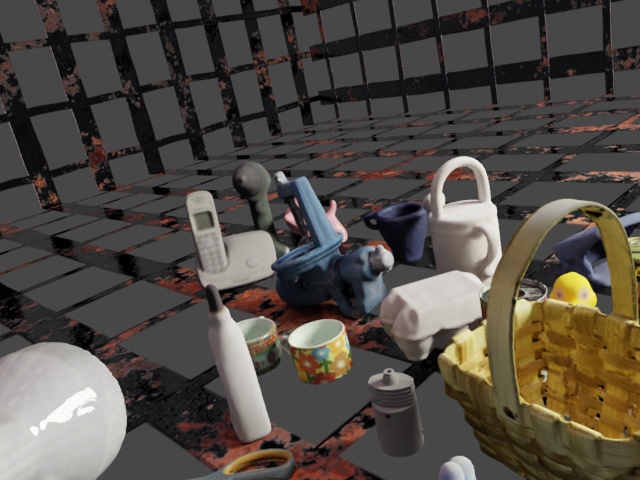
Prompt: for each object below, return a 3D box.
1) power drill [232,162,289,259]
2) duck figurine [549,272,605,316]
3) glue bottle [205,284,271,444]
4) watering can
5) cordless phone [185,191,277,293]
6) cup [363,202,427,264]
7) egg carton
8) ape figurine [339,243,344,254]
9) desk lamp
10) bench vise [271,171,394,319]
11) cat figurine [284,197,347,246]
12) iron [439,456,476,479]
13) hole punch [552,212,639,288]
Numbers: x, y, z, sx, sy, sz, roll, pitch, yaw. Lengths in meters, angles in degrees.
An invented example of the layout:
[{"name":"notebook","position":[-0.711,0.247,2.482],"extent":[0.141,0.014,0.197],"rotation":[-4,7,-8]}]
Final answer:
[{"name":"power drill","position":[-0.119,-0.057,1.129],"extent":[0.075,0.209,0.229],"rotation":[-12,18,1]},{"name":"duck figurine","position":[0.290,0.078,0.653],"extent":[0.077,0.086,0.105],"rotation":[-2,20,28]},{"name":"glue bottle","position":[-0.095,0.126,0.612],"extent":[0.037,0.173,0.078],"rotation":[-18,19,-18]},{"name":"watering can","position":[0.207,-0.028,0.851],"extent":[0.101,0.194,0.172],"rotation":[-24,22,-33]},{"name":"cordless phone","position":[-0.163,-0.006,1.038],"extent":[0.147,0.185,0.094],"rotation":[-15,18,-8]},{"name":"cup","position":[0.135,-0.008,1.001],"extent":[0.117,0.095,0.092],"rotation":[-2,21,29]},{"name":"egg carton","position":[0.153,0.092,0.724],"extent":[0.150,0.069,0.107],"rotation":[-16,18,-11]},{"name":"ape figurine","position":[0.008,0.001,1.059],"extent":[0.076,0.092,0.077],"rotation":[-25,22,-34]},{"name":"desk lamp","position":[-0.203,0.200,0.388],"extent":[0.118,0.214,0.203],"rotation":[-11,18,3]},{"name":"bench vise","position":[0.012,-0.001,0.855],"extent":[0.207,0.220,0.122],"rotation":[-5,19,20]},{"name":"cat figurine","position":[-0.017,-0.041,1.161],"extent":[0.128,0.118,0.067],"rotation":[-19,19,-21]},{"name":"iron","position":[0.068,0.206,0.313],"extent":[0.118,0.141,0.259],"rotation":[-4,20,24]},{"name":"hole punch","position":[0.389,0.006,0.801],"extent":[0.109,0.091,0.100],"rotation":[-19,19,-21]}]
